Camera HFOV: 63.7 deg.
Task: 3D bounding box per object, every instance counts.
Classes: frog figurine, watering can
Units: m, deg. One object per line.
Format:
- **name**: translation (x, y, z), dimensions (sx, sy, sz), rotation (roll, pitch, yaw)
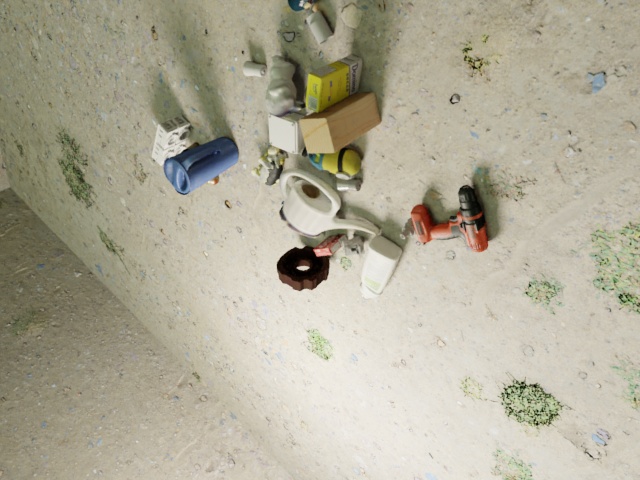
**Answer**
- **frog figurine**: translation (-0.112, -0.427, 1.434), dimensions (0.122, 0.140, 0.157), rotation (-24, 107, 13)
- **watering can**: translation (0.005, -0.081, 1.600), dimensions (0.348, 0.106, 0.219), rotation (38, 140, 3)
